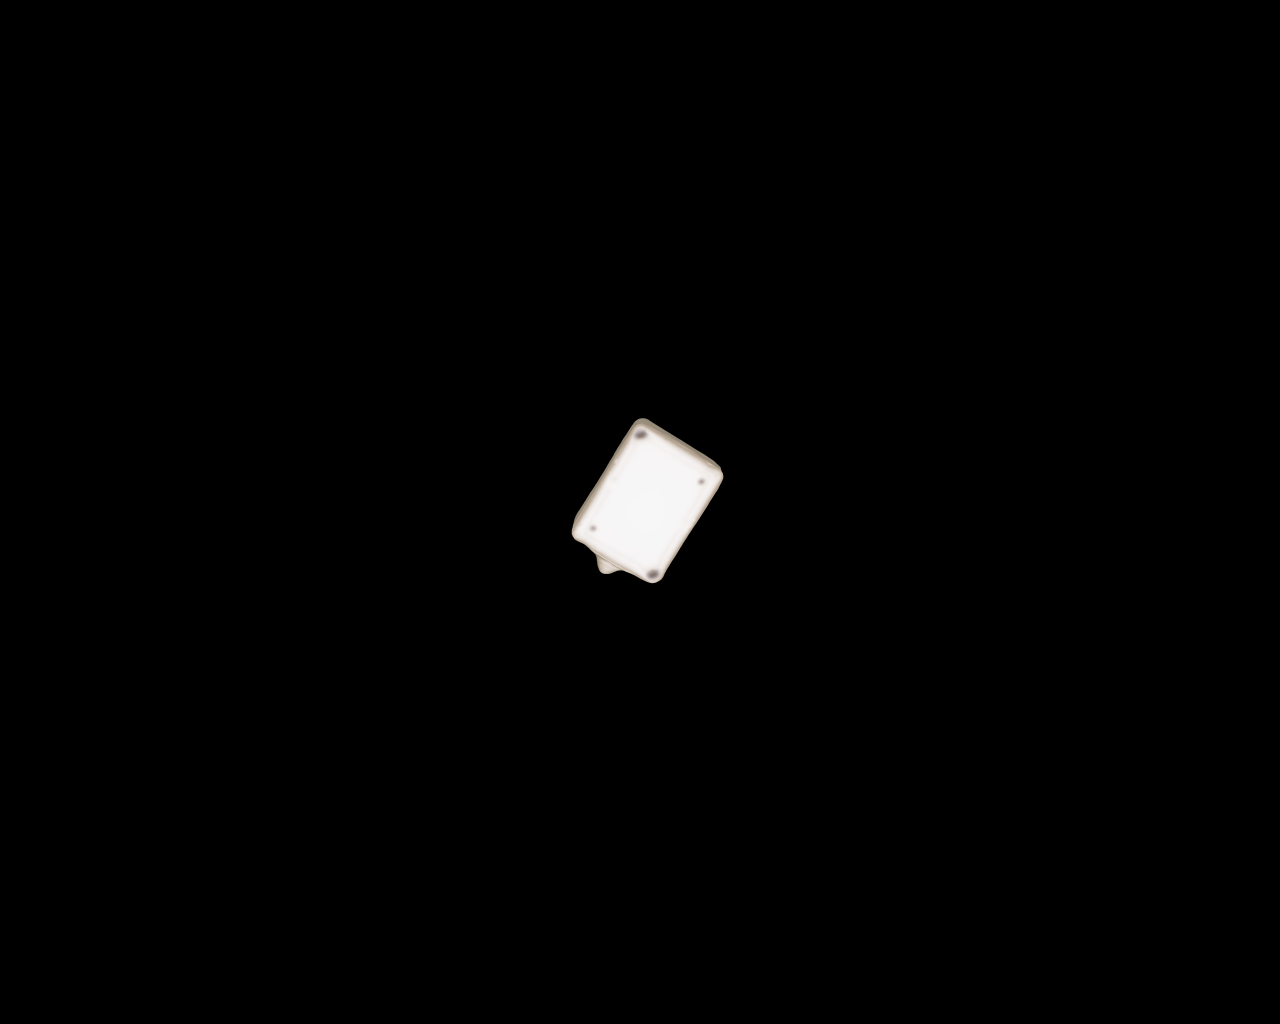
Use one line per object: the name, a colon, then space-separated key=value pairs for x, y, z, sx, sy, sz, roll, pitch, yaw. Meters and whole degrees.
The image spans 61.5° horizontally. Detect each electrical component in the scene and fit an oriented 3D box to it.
electrical component: x=0.001 y=-0.003 z=0.650 sx=0.062 sy=0.096 sz=0.061 roll=31 pitch=8 yaw=-5
